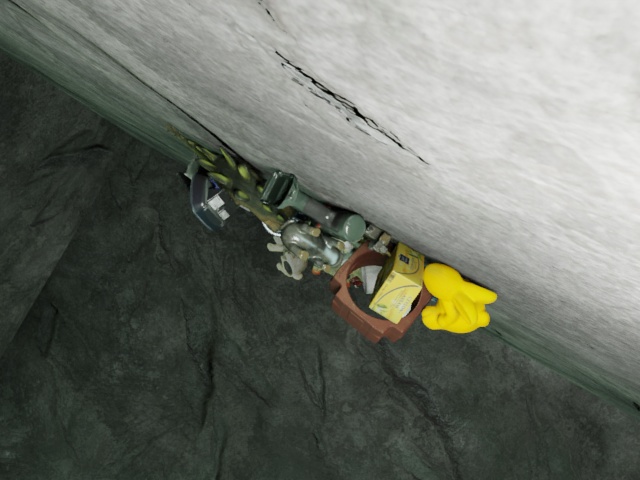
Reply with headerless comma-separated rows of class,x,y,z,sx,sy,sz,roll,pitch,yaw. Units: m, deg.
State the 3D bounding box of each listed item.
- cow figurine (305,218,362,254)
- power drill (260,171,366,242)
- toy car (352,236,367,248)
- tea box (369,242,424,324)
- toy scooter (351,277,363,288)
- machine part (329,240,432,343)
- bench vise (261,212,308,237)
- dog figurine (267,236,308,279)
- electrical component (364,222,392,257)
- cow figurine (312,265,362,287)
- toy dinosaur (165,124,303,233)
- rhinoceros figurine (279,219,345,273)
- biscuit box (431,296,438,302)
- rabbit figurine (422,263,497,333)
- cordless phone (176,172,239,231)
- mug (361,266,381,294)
cow figurine,0.018,-0.035,1.313,0.168,0.068,0.098,24,161,40
power drill,-0.022,-0.062,1.133,0.207,0.086,0.232,36,174,-32
toy car,0.147,0.034,1.395,0.074,0.056,0.201,28,177,37
tea box,0.158,0.082,1.087,0.068,0.098,0.170,31,-156,2
toy scooter,0.122,0.075,1.649,0.075,0.135,0.184,29,180,-27
machine part,0.137,0.116,1.222,0.201,0.201,0.087,38,154,13
bench vise,-0.072,-0.054,1.496,0.223,0.128,0.241,28,-177,-7
dog figurine,-0.050,0.024,1.749,0.121,0.190,0.172,-26,88,60
electrical component,0.119,-0.001,1.136,0.078,0.045,0.102,29,178,-8
cow figurine,0.080,0.065,1.520,0.195,0.085,0.127,22,133,14
toy dinosaur,-0.208,-0.151,1.336,0.472,0.105,0.198,33,172,25
rhinoceros figurine,-0.013,0.018,1.118,0.112,0.073,0.190,20,174,39
biscuit box,0.293,0.118,1.365,0.059,0.063,0.202,30,177,8
rabbit figurine,0.271,0.119,1.103,0.163,0.122,0.173,27,157,53
cordless phone,-0.293,-0.120,1.275,0.184,0.089,0.146,43,173,23
mug,0.161,0.094,1.343,0.107,0.081,0.109,-6,152,-1
